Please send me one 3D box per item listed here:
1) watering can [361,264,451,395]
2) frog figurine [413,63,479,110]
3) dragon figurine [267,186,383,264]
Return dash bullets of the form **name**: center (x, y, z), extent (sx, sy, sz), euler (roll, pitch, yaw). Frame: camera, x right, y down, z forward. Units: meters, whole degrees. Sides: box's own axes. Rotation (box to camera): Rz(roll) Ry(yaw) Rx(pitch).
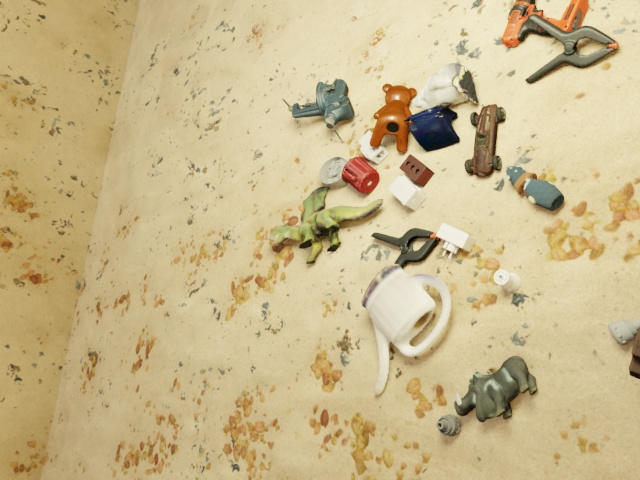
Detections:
- **watering can**: center (0.187, 0.212, 1.319), extent (0.228, 0.104, 0.343), euler (49, 114, 33)
- **frog figurine**: center (0.337, -0.412, 1.414), extent (0.159, 0.137, 0.123), euler (-5, 86, 46)
- **dragon figurine**: center (0.005, -0.081, 1.612), extent (0.407, 0.120, 0.248), euler (-32, 46, 18)
